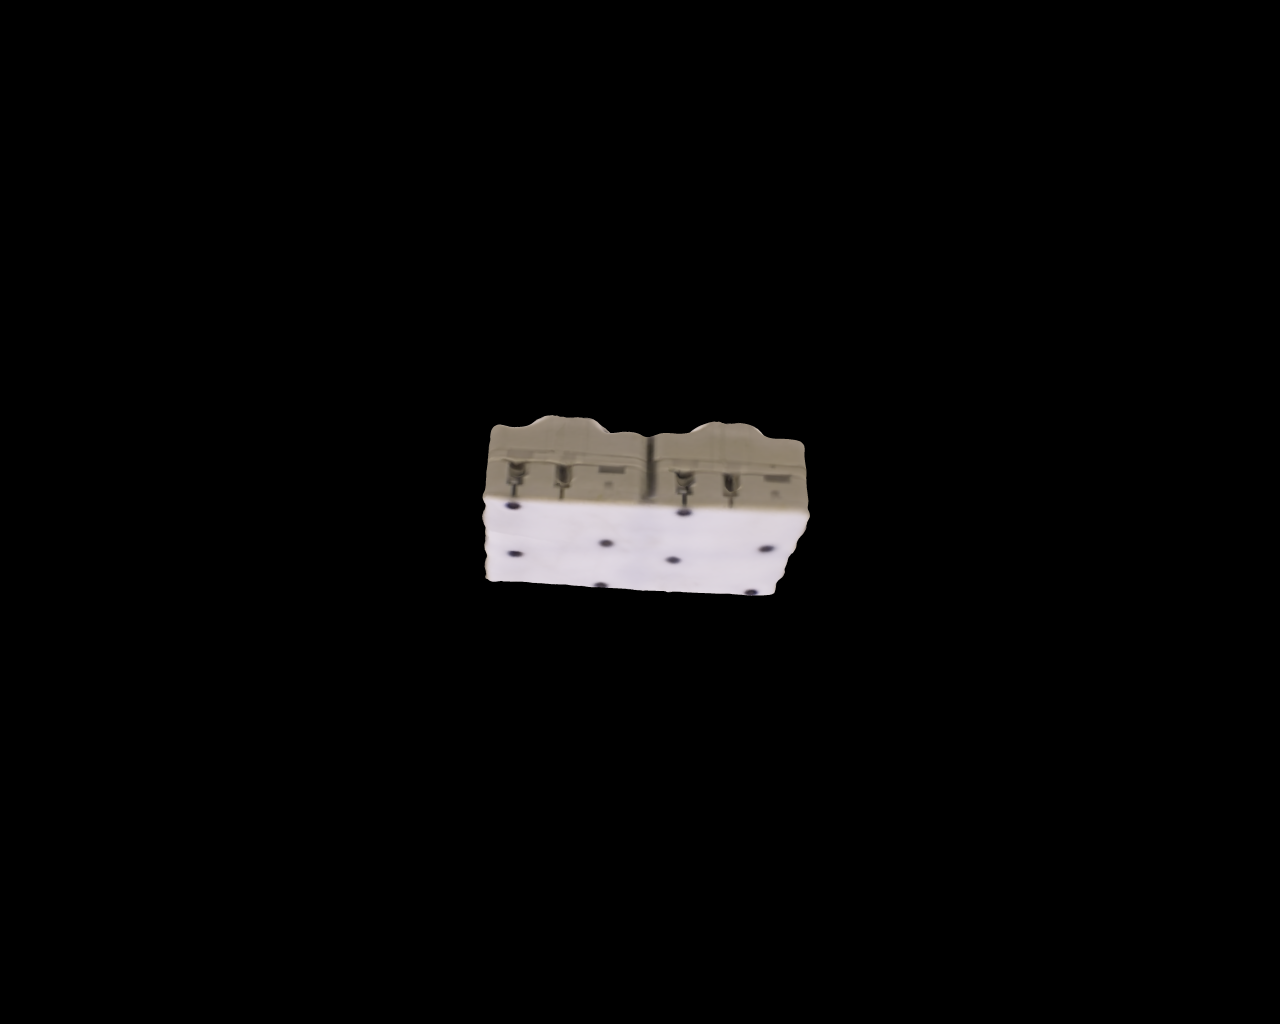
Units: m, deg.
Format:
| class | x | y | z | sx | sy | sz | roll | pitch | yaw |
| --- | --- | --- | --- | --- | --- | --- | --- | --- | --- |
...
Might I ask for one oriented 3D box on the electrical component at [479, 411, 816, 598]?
| class | x | y | z | sx | sy | sz | roll | pitch | yaw |
| --- | --- | --- | --- | --- | --- | --- | --- | --- | --- |
| electrical component | 0.001 | -0.003 | 0.650 | 0.186 | 0.060 | 0.105 | 3 | -32 | -5 |
